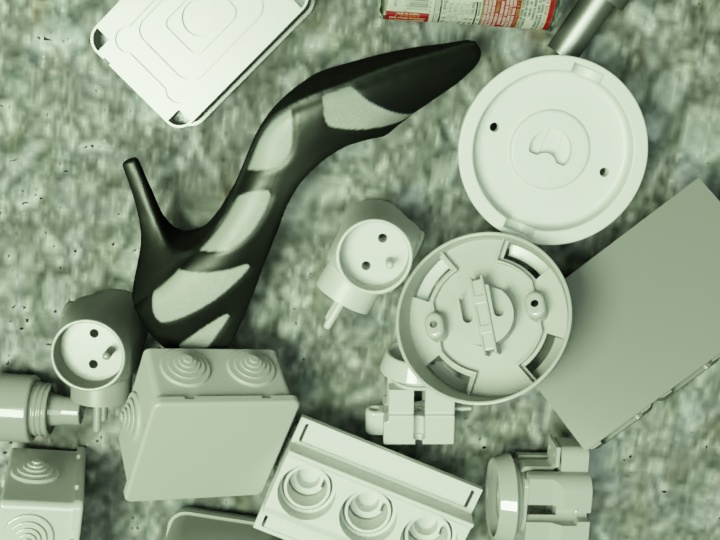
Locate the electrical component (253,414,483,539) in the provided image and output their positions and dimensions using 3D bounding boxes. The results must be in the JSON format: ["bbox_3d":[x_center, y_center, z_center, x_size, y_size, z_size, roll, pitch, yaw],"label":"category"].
[{"bbox_3d":[0.005,0.145,0.683,0.121,0.063,0.078,23,101,-5],"label":"electrical component"}]

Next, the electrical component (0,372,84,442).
[{"bbox_3d":[-0.207,0.088,0.680,0.062,0.043,0.043,3,102,-2],"label":"electrical component"}]

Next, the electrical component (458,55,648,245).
[{"bbox_3d":[0.109,-0.073,0.639,0.108,0.060,0.108,0,102,0],"label":"electrical component"}]

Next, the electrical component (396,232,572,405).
[{"bbox_3d":[0.072,0.028,0.612,0.099,0.064,0.099,-2,81,15],"label":"electrical component"}]

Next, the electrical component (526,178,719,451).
[{"bbox_3d":[0.172,0.030,0.652,0.150,0.062,0.089,-38,73,7],"label":"electrical component"}]

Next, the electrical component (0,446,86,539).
[{"bbox_3d":[-0.201,0.165,0.670,0.048,0.099,0.099,6,102,-15],"label":"electrical component"}]

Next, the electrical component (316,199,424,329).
[{"bbox_3d":[0.000,0.000,0.645,0.044,0.077,0.079,30,101,-5],"label":"electrical component"}]

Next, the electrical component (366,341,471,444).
[{"bbox_3d":[0.037,0.076,0.679,0.066,0.048,0.055,0,109,-1],"label":"electrical component"}]

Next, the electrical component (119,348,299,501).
[{"bbox_3d":[-0.095,0.092,0.651,0.100,0.048,0.099,3,131,-26],"label":"electrical component"}]

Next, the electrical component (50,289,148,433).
[{"bbox_3d":[-0.158,0.059,0.657,0.044,0.077,0.079,4,102,-1],"label":"electrical component"}]

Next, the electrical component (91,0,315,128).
[{"bbox_3d":[-0.089,-0.145,0.624,0.113,0.057,0.078,-44,99,8],"label":"electrical component"}]

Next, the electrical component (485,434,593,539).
[{"bbox_3d":[0.112,0.146,0.688,0.057,0.058,0.078,2,102,-4],"label":"electrical component"}]

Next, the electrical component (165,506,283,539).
[{"bbox_3d":[-0.094,0.218,0.701,0.078,0.057,0.113,9,102,-2],"label":"electrical component"}]
